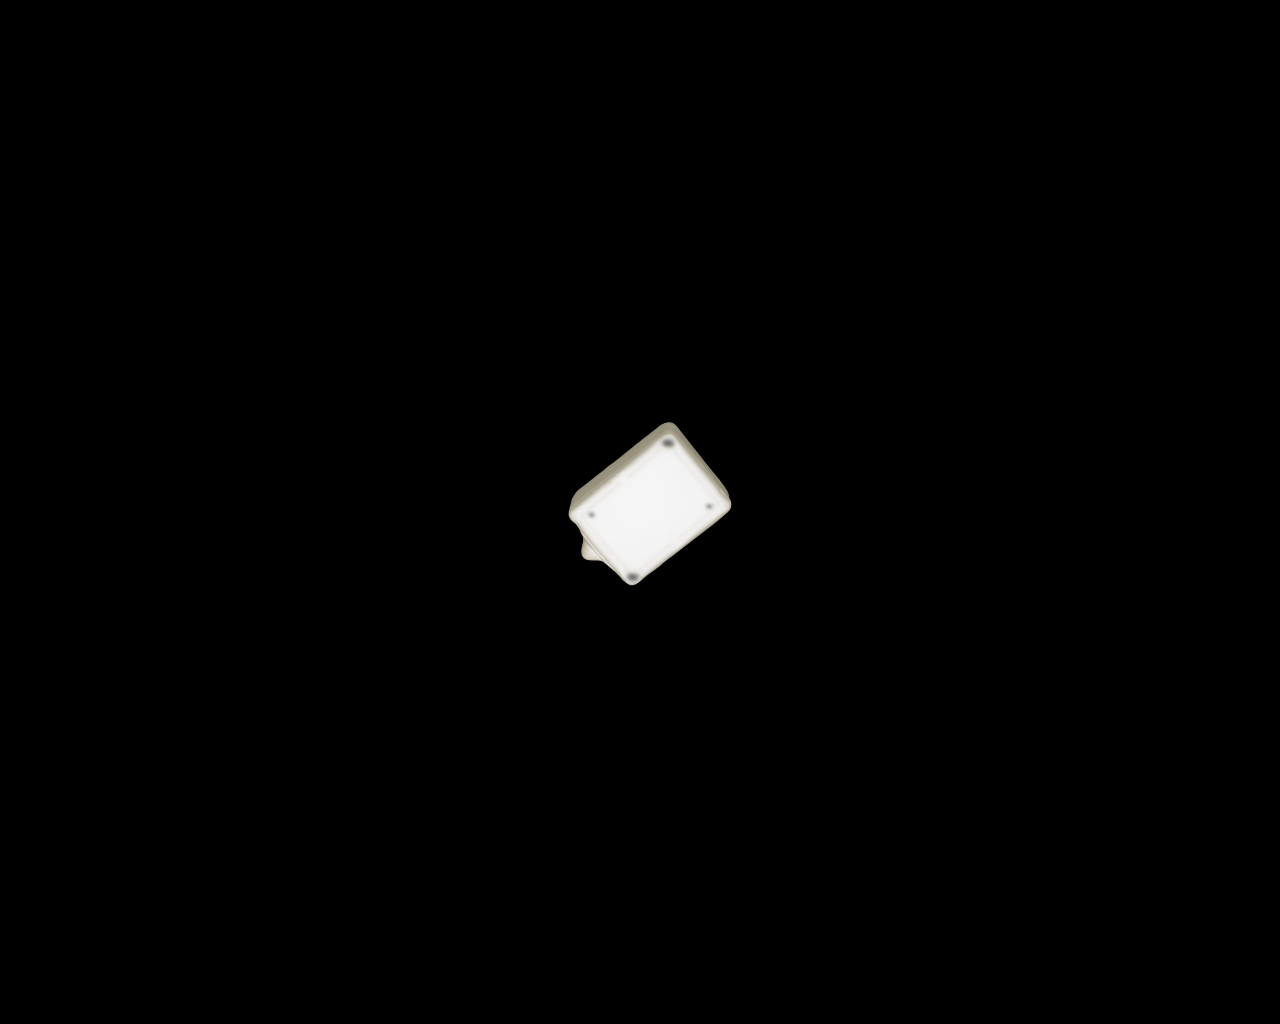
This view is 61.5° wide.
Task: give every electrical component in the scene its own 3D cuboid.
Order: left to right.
[{"bbox_3d":[0.001,-0.003,0.650,0.096,0.061,0.061,-38,9,7],"label":"electrical component"}]
